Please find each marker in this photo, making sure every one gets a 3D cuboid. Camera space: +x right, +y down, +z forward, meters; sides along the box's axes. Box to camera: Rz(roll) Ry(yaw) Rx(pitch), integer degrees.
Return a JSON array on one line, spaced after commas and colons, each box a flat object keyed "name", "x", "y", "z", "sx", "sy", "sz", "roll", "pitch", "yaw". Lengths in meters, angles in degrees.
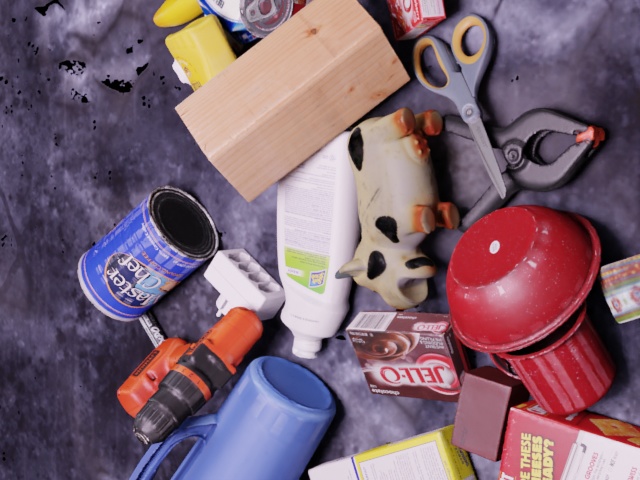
[{"name": "marker", "x": -0.196, "y": 0.124, "z": 1.306, "sx": 0.020, "sy": 0.020, "sz": 0.121, "roll": -43, "pitch": 70, "yaw": 28}]

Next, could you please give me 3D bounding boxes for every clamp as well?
[{"name": "clamp", "x": 0.189, "y": -0.069, "z": 1.023, "sx": 0.172, "sy": 0.039, "sz": 0.120, "roll": -4, "pitch": 97, "yaw": 41}]

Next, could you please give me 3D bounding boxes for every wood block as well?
[{"name": "wood block", "x": -0.027, "y": -0.147, "z": 1.065, "sx": 0.206, "sy": 0.090, "sz": 0.091, "roll": -37, "pitch": 53, "yaw": 4}]

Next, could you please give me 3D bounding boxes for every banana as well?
[{"name": "banana", "x": -0.125, "y": -0.312, "z": 1.221, "sx": 0.198, "sy": 0.037, "sz": 0.070, "roll": -53, "pitch": 48, "yaw": 23}]

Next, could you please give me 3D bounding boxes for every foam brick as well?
[{"name": "foam brick", "x": 0.167, "y": 0.169, "z": 1.045, "sx": 0.053, "sy": 0.051, "sz": 0.078, "roll": 17, "pitch": 103, "yaw": 33}]

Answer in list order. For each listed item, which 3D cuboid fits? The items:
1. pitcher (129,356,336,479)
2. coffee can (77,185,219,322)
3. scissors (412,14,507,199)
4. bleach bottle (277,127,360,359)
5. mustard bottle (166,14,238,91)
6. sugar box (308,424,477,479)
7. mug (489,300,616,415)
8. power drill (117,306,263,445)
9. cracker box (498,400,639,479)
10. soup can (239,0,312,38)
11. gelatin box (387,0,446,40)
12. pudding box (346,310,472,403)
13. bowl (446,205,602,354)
[{"name": "pitcher", "x": -0.093, "y": 0.247, "z": 1.175, "sx": 0.145, "sy": 0.149, "sz": 0.243, "roll": 40, "pitch": 110, "yaw": 25}, {"name": "coffee can", "x": -0.202, "y": 0.017, "z": 1.253, "sx": 0.140, "sy": 0.102, "sz": 0.103, "roll": -38, "pitch": 73, "yaw": 30}, {"name": "scissors", "x": 0.156, "y": -0.140, "z": 1.025, "sx": 0.096, "sy": 0.016, "sz": 0.202, "roll": -45, "pitch": 54, "yaw": 19}, {"name": "bleach bottle", "x": -0.008, "y": 0.001, "z": 1.146, "sx": 0.103, "sy": 0.067, "sz": 0.251, "roll": 14, "pitch": 103, "yaw": 32}, {"name": "mustard bottle", "x": -0.098, "y": -0.150, "z": 1.173, "sx": 0.191, "sy": 0.058, "sz": 0.096, "roll": 61, "pitch": 161, "yaw": -15}, {"name": "sugar box", "x": 0.078, "y": 0.261, "z": 1.117, "sx": 0.177, "sy": 0.048, "sz": 0.093, "roll": -24, "pitch": 80, "yaw": 36}, {"name": "mug", "x": 0.209, "y": 0.107, "z": 0.981, "sx": 0.117, "sy": 0.093, "sz": 0.081, "roll": -14, "pitch": 120, "yaw": 43}, {"name": "power drill", "x": -0.159, "y": 0.157, "z": 1.178, "sx": 0.057, "sy": 0.184, "sz": 0.188, "roll": 50, "pitch": 150, "yaw": -11}, {"name": "cracker box", "x": 0.270, "y": 0.253, "z": 0.971, "sx": 0.214, "sy": 0.071, "sz": 0.164, "roll": 14, "pitch": 100, "yaw": 34}, {"name": "soup can", "x": -0.027, "y": -0.241, "z": 1.117, "sx": 0.069, "sy": 0.102, "sz": 0.068, "roll": 3, "pitch": 95, "yaw": 34}, {"name": "gelatin box", "x": 0.091, "y": -0.251, "z": 1.058, "sx": 0.073, "sy": 0.030, "sz": 0.089, "roll": 163, "pitch": 97, "yaw": -72}, {"name": "pudding box", "x": 0.093, "y": 0.117, "z": 1.078, "sx": 0.114, "sy": 0.039, "sz": 0.090, "roll": 2, "pitch": 126, "yaw": 35}, {"name": "bowl", "x": 0.172, "y": 0.022, "z": 0.975, "sx": 0.162, "sy": 0.055, "sz": 0.162, "roll": -31, "pitch": 34, "yaw": 24}]
